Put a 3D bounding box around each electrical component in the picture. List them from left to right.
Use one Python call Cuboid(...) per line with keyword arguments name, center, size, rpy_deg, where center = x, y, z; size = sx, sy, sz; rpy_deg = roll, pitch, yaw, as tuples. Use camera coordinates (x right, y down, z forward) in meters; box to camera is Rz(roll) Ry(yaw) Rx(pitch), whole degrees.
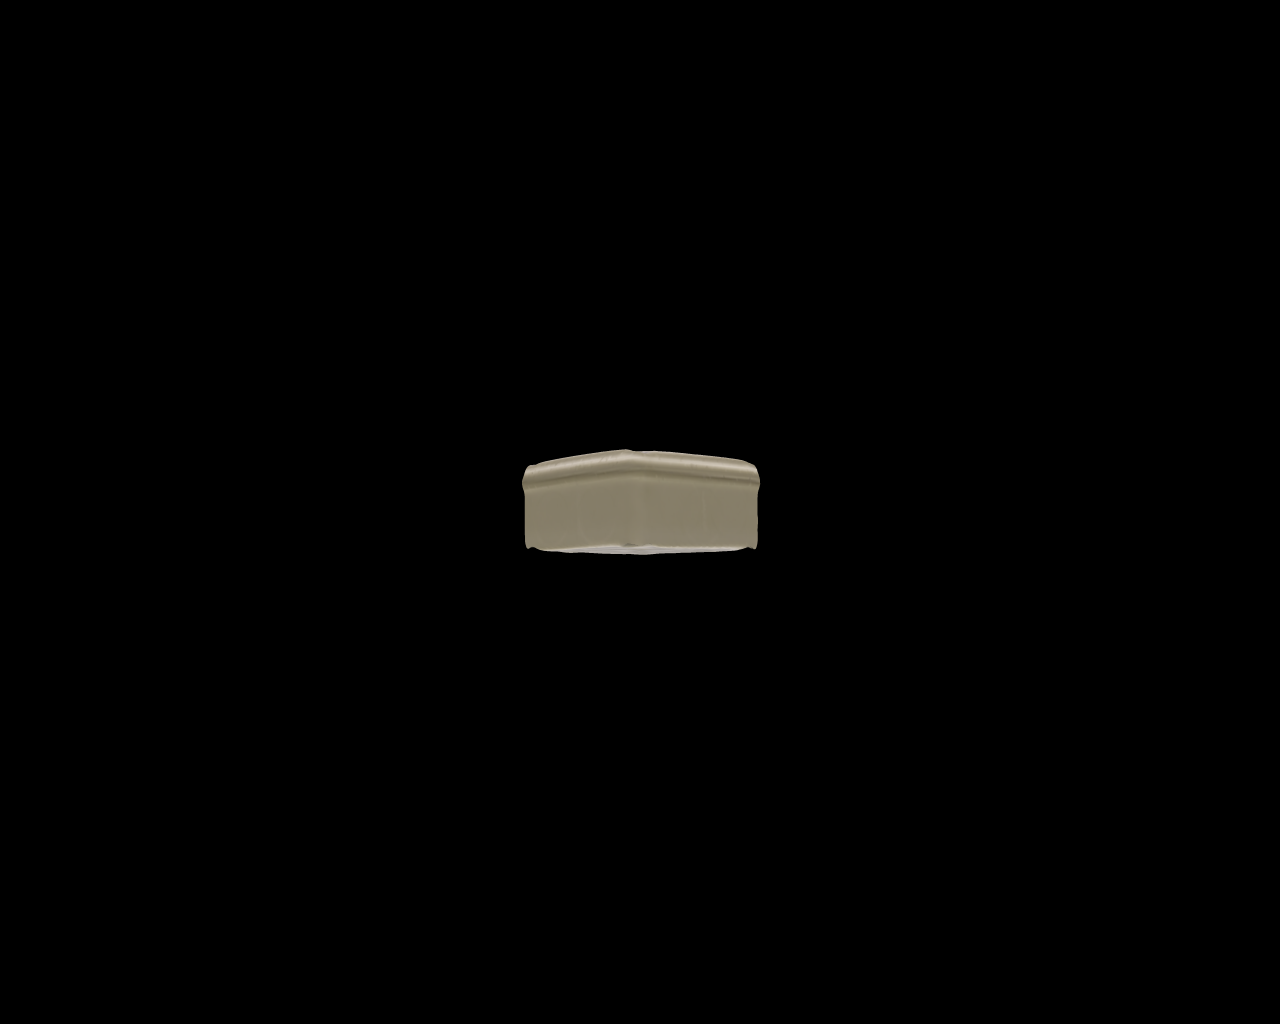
Cuboid(name="electrical component", center=(0.001, -0.003, 0.650), size=(0.109, 0.056, 0.108), rpy_deg=(4, -6, -43))
